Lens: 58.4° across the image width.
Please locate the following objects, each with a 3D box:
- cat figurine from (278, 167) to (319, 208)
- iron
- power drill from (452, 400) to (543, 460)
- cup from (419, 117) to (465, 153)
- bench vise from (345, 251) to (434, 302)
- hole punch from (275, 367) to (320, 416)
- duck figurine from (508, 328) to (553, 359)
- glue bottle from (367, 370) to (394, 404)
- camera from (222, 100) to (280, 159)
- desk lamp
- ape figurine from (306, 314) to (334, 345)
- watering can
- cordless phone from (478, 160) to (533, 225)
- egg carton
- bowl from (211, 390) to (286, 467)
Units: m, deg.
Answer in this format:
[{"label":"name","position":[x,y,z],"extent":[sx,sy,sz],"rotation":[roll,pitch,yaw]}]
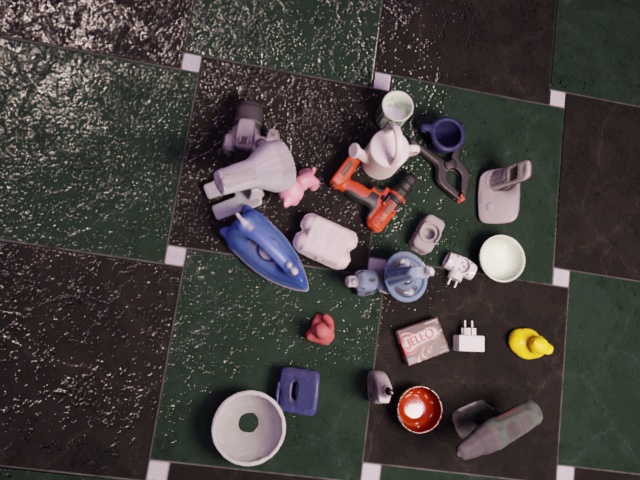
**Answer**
[{"label":"cat figurine","position":[-0.056,-0.132,1.398],"extent":[0.128,0.117,0.067],"rotation":[-43,89,-11]},{"label":"iron","position":[-0.115,0.027,1.355],"extent":[0.258,0.141,0.119],"rotation":[42,79,0]},{"label":"power drill","position":[0.388,0.435,1.329],"extent":[0.230,0.208,0.075],"rotation":[-21,85,-10]},{"label":"cup","position":[0.303,-0.264,1.478],"extent":[0.118,0.095,0.092],"rotation":[16,80,-5]},{"label":"bench vise","position":[0.174,0.099,1.344],"extent":[0.207,0.219,0.121],"rotation":[-22,85,-10]},{"label":"hole punch","position":[-0.053,0.355,1.340],"extent":[0.101,0.091,0.109],"rotation":[7,81,-7]},{"label":"duck figurine","position":[0.533,0.261,1.437],"extent":[0.104,0.086,0.077],"rotation":[21,79,-4]},{"label":"glue bottle","position":[0.144,0.346,1.327],"extent":[0.037,0.173,0.078],"rotation":[3,81,-7]},{"label":"camera","position":[-0.163,-0.272,1.413],"extent":[0.143,0.100,0.137],"rotation":[8,81,-6]},{"label":"desk lamp","position":[-0.166,-0.137,1.335],"extent":[0.203,0.213,0.118],"rotation":[-23,85,-10]},{"label":"ape figurine","position":[0.004,0.217,1.368],"extent":[0.078,0.092,0.076],"rotation":[-26,86,-10]},{"label":"watering can","position":[0.160,-0.217,1.401],"extent":[0.173,0.194,0.101],"rotation":[-27,86,-11]},{"label":"cordless phone","position":[0.471,-0.120,1.434],"extent":[0.094,0.185,0.148],"rotation":[3,81,-7]},{"label":"egg carton","position":[0.013,0.005,1.412],"extent":[0.150,0.069,0.107],"rotation":[23,79,-4]},{"label":"bowl","position":[-0.164,0.429,1.323],"extent":[0.167,0.074,0.167],"rotation":[1,81,-8]}]
